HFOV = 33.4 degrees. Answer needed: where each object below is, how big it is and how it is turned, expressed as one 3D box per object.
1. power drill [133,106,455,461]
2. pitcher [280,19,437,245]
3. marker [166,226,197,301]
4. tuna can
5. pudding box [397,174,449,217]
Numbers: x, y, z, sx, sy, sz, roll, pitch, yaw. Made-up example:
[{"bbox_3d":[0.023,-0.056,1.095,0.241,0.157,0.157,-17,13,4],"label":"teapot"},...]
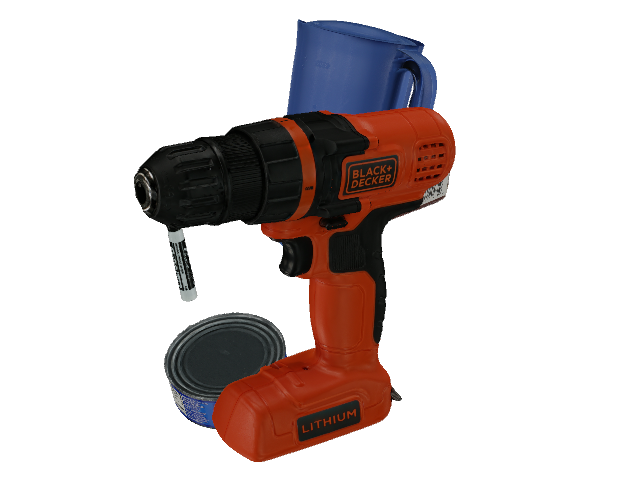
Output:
[{"bbox_3d":[-0.014,0.023,0.570,0.184,0.188,0.057,-11,31,-32],"label":"power drill"},{"bbox_3d":[0.029,-0.103,1.120,0.145,0.243,0.149,9,16,-4],"label":"pitcher"},{"bbox_3d":[-0.159,0.014,1.205,0.020,0.121,0.020,-6,30,3],"label":"marker"},{"bbox_3d":[-0.065,0.092,0.752,0.086,0.034,0.086,-6,38,4],"label":"tuna can"},{"bbox_3d":[0.035,-0.051,0.862,0.113,0.039,0.090,-18,36,-35],"label":"pudding box"}]
